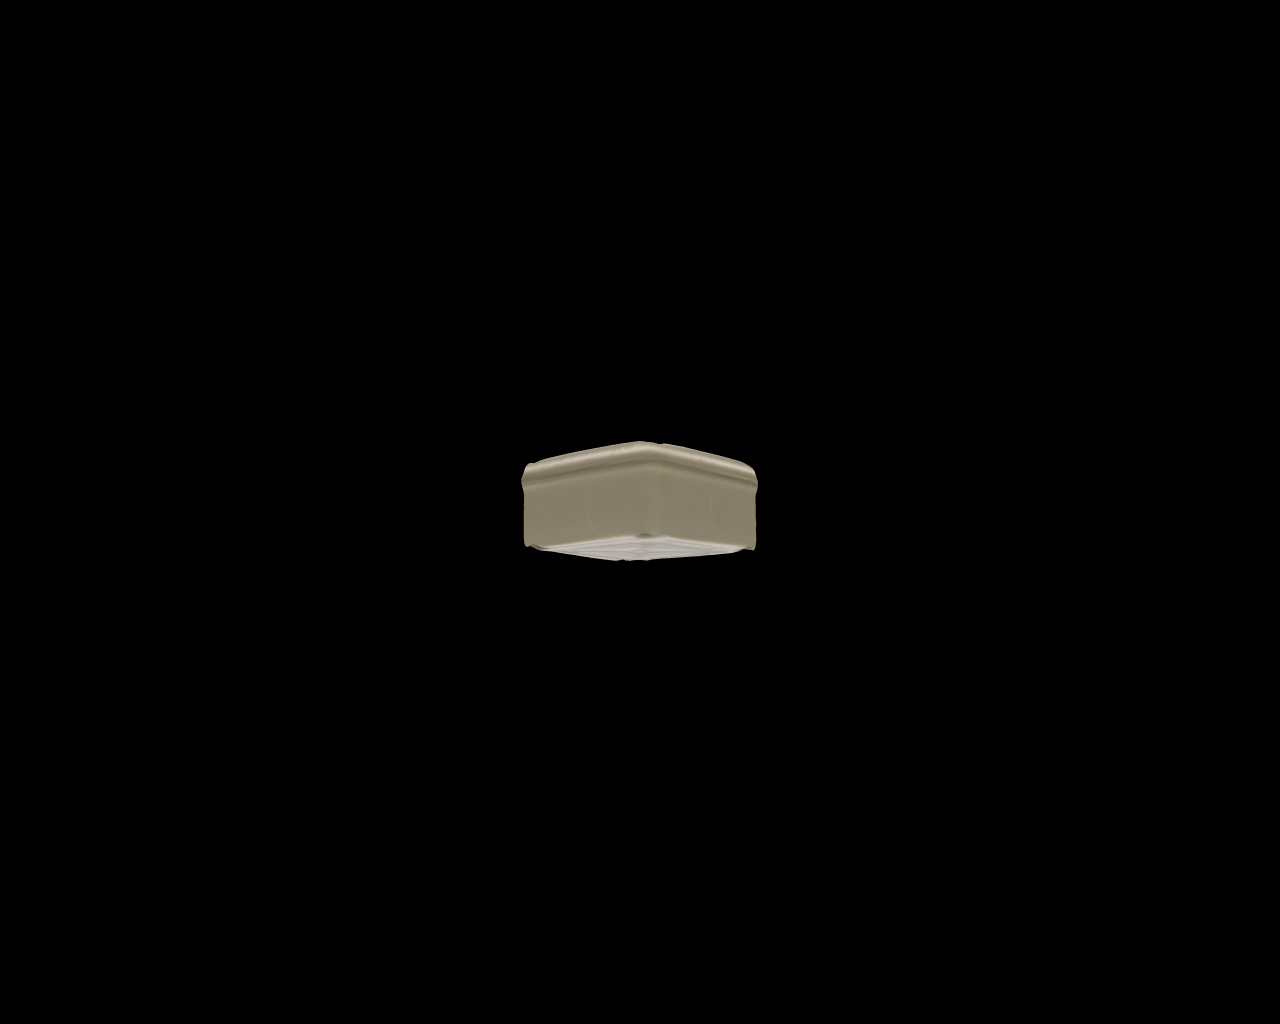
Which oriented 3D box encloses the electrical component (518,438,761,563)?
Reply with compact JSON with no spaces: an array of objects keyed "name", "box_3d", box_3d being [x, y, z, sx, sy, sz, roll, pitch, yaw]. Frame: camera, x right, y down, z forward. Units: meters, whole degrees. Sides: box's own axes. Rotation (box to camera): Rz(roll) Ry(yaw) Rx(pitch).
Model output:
[{"name":"electrical component","box_3d":[0.001,-0.003,0.650,0.108,0.056,0.109,-7,-11,39]}]
